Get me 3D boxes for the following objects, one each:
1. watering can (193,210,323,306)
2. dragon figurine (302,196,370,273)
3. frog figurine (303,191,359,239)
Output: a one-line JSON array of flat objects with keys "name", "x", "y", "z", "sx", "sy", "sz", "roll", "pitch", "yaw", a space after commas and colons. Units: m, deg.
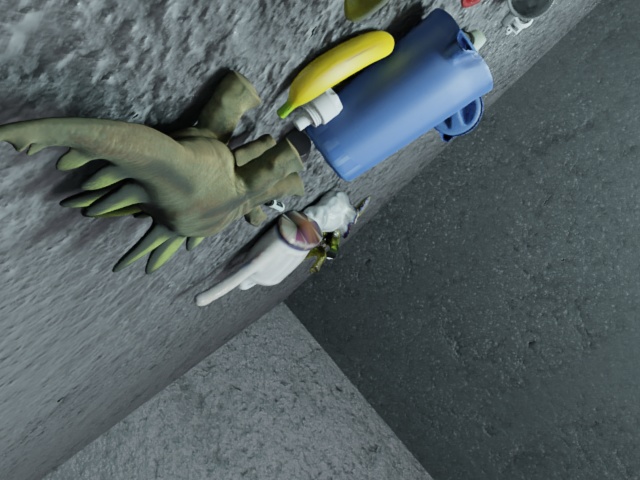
[{"name": "watering can", "x": -0.118, "y": 0.042, "z": 1.149, "sx": 0.221, "sy": 0.104, "sz": 0.350, "roll": -46, "pitch": 170, "yaw": 25}, {"name": "dragon figurine", "x": 0.030, "y": -0.034, "z": 1.741, "sx": 0.406, "sy": 0.121, "sz": 0.246, "roll": -41, "pitch": -169, "yaw": 17}, {"name": "frog figurine", "x": 0.004, "y": -0.066, "z": 1.311, "sx": 0.159, "sy": 0.124, "sz": 0.135, "roll": 2, "pitch": 163, "yaw": -22}]
